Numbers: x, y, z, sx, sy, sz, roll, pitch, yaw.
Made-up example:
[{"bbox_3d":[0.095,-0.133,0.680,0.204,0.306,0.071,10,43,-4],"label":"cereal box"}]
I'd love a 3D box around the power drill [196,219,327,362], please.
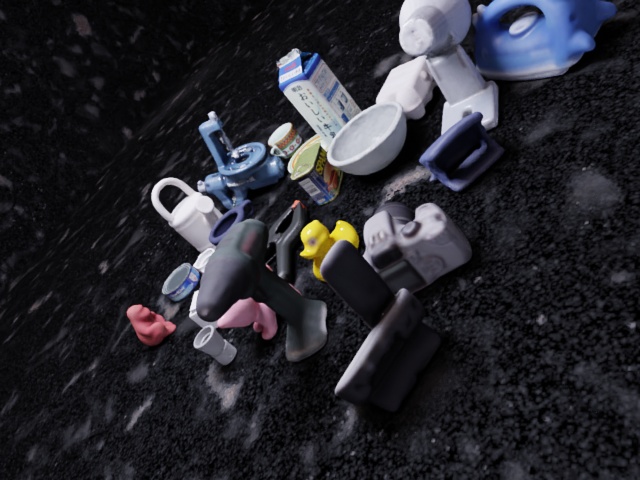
[{"bbox_3d":[-0.080,0.078,0.818,0.075,0.209,0.229,-32,31,21],"label":"power drill"}]

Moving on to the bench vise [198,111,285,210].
[{"bbox_3d":[-0.219,-0.176,1.319,0.207,0.220,0.121,-38,29,10],"label":"bench vise"}]

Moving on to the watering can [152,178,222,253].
[{"bbox_3d":[-0.286,-0.062,1.280,0.172,0.194,0.101,-24,35,32],"label":"watering can"}]

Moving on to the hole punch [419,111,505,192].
[{"bbox_3d":[0.203,-0.142,0.872,0.108,0.091,0.101,-42,29,3],"label":"hole punch"}]

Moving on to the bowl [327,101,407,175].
[{"bbox_3d":[0.099,-0.176,1.067,0.167,0.075,0.167,-31,31,22],"label":"bowl"}]

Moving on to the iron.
[{"bbox_3d":[0.328,-0.349,0.935,0.257,0.142,0.119,8,57,55],"label":"iron"}]

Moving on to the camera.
[{"bbox_3d":[0.116,-0.008,0.795,0.143,0.101,0.136,-32,31,21],"label":"camera"}]

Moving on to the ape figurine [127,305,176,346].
[{"bbox_3d":[-0.352,0.167,1.167,0.076,0.092,0.077,-38,29,10],"label":"ape figurine"}]

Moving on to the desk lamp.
[{"bbox_3d":[0.209,-0.304,0.951,0.117,0.214,0.203,-23,35,33],"label":"desk lamp"}]

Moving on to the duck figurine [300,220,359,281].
[{"bbox_3d":[0.009,0.003,0.933,0.077,0.086,0.105,5,55,54],"label":"duck figurine"}]

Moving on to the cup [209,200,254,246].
[{"bbox_3d":[-0.153,-0.013,1.150,0.091,0.095,0.118,2,53,53],"label":"cup"}]

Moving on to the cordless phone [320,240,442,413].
[{"bbox_3d":[0.041,0.098,0.662,0.093,0.185,0.148,4,54,54],"label":"cordless phone"}]

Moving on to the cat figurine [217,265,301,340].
[{"bbox_3d":[-0.109,0.099,0.923,0.128,0.118,0.067,-49,29,-10],"label":"cat figurine"}]

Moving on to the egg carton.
[{"bbox_3d":[0.176,-0.296,1.132,0.107,0.070,0.150,-11,42,45],"label":"egg carton"}]
